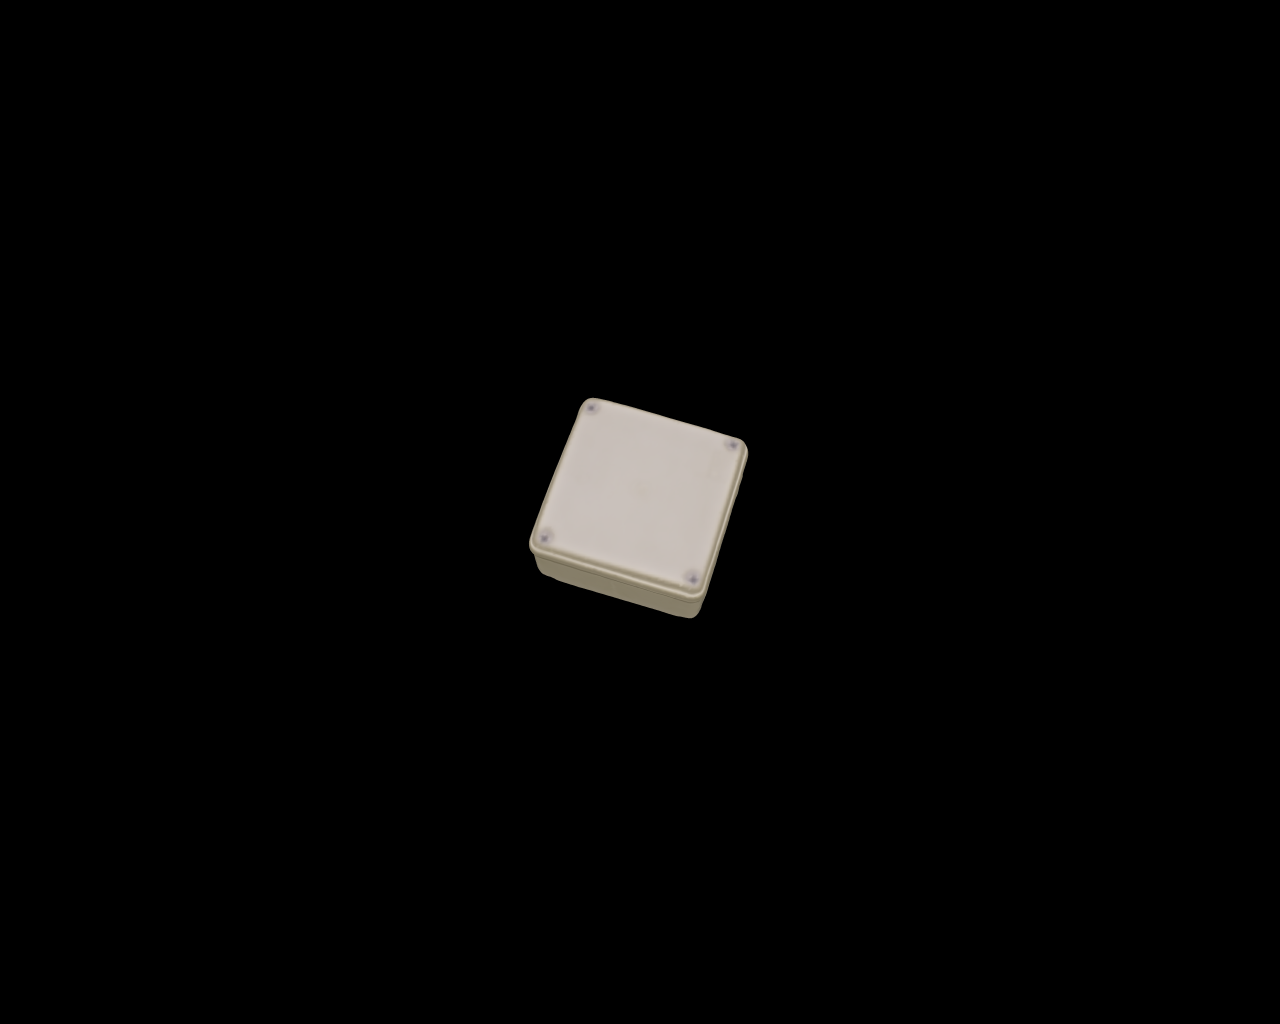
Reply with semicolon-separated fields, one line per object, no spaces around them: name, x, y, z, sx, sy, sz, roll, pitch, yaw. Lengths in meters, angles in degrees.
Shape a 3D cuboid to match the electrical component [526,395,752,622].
electrical component;0.001;-0.003;0.650;0.109;0.109;0.056;17;-22;7
